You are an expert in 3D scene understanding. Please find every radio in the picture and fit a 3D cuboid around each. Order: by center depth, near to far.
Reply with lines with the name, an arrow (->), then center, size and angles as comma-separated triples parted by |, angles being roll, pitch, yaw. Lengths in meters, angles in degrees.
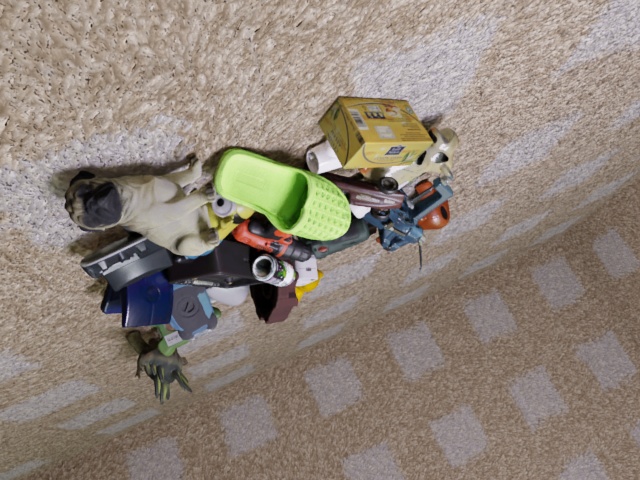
radio -> -0.202, 0.054, 1.099 | 0.131, 0.073, 0.229 | -11, 167, 20

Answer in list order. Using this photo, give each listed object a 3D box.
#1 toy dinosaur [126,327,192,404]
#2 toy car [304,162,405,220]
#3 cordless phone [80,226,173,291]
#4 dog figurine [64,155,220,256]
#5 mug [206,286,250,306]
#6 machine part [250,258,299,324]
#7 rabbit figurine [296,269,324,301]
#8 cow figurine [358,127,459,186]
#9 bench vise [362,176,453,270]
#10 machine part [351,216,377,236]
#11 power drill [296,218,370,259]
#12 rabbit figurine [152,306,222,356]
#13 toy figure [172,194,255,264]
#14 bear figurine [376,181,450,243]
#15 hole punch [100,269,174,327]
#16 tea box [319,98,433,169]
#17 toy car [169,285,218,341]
toy dinosaur -> -0.409, 0.314, 1.389 | 0.105, 0.198, 0.471 | -28, 164, -5
toy car -> 0.053, -0.087, 0.988 | 0.202, 0.053, 0.089 | 15, 141, 2
cordless phone -> -0.324, -0.009, 0.841 | 0.147, 0.089, 0.184 | -25, 151, -3
dog figurine -> -0.253, -0.028, 0.771 | 0.190, 0.121, 0.172 | -14, 124, -22
mug -> -0.239, 0.109, 1.261 | 0.110, 0.081, 0.107 | -25, 151, 18
machine part -> -0.109, 0.103, 1.247 | 0.056, 0.179, 0.179 | -2, 152, -29
rabbit figurine -> -0.057, 0.108, 1.383 | 0.162, 0.121, 0.173 | -34, -173, -41
cow figurine -> 0.174, -0.149, 1.021 | 0.195, 0.086, 0.127 | -29, 128, 6
bench vise -> 0.215, -0.067, 1.239 | 0.223, 0.129, 0.240 | 37, 126, -26
machine part -> 0.120, -0.045, 1.374 | 0.084, 0.039, 0.138 | -32, 160, -1
power drill -> -0.003, -0.004, 1.249 | 0.232, 0.086, 0.207 | -18, 158, 6
rabbit figurine -> -0.334, 0.187, 1.330 | 0.159, 0.121, 0.170 | -33, 180, 0
toy figure -> -0.188, -0.032, 0.927 | 0.180, 0.082, 0.089 | -44, 175, 25
bear figurine -> 0.237, -0.063, 1.406 | 0.196, 0.132, 0.120 | -18, 170, 39
hole punch -> -0.338, 0.103, 1.022 | 0.142, 0.092, 0.115 | 5, 109, -51
tea box -> 0.094, -0.176, 0.885 | 0.169, 0.098, 0.068 | -7, 153, -41
toy car -> -0.296, 0.137, 1.193 | 0.109, 0.161, 0.103 | -28, -153, -8
